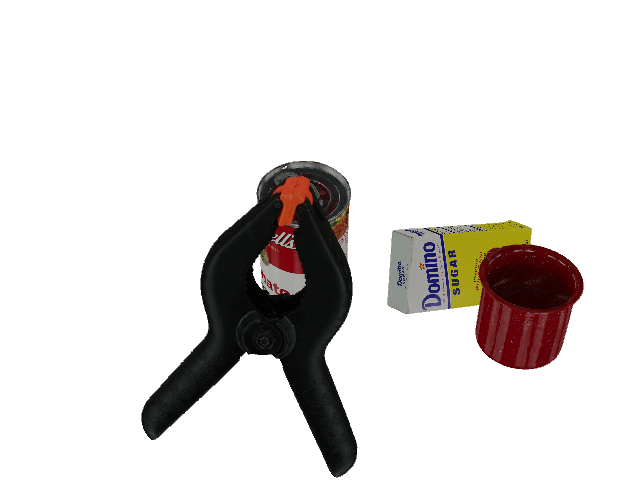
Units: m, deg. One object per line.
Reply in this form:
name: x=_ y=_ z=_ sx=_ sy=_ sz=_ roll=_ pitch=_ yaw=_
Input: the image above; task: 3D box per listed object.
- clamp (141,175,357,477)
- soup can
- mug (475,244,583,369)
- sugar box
clamp: x=-0.038 y=0.049 z=0.566 sx=0.120 sy=0.171 sz=0.039 roll=1 pitch=21 yaw=-2
soup can: x=-0.012 y=0.000 z=0.799 sx=0.068 sy=0.068 sz=0.102 roll=0 pitch=-44 yaw=-1
mug: x=0.182 y=0.056 z=0.985 sx=0.093 sy=0.081 sz=0.117 roll=-14 pitch=42 yaw=-19
sugar box: x=0.164 y=0.030 z=1.247 sx=0.175 sy=0.093 sz=0.048 roll=-6 pitch=16 yaw=-32
